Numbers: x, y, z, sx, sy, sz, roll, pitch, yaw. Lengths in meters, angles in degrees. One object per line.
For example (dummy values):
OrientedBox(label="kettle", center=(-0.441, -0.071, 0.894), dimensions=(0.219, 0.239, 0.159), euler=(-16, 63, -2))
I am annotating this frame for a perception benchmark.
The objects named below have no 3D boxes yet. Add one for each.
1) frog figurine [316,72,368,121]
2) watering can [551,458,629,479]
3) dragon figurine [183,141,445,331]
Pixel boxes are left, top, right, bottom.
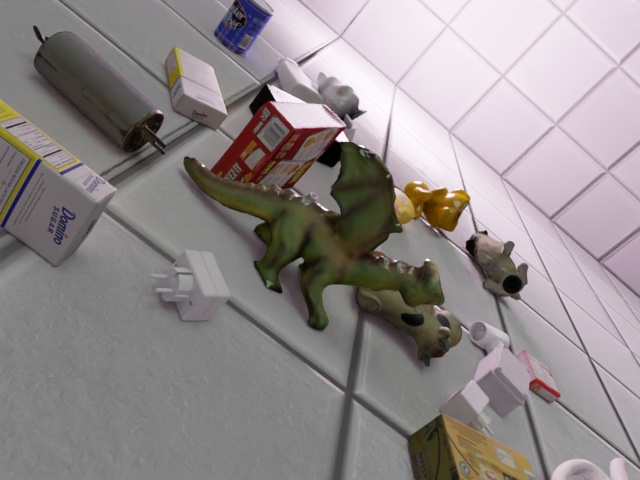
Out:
OrientedBox(label="frog figurine", center=(0.035, -0.388, 1.406), dimensions=(0.124, 0.136, 0.159), euler=(-33, 96, -36))
OrientedBox(label="watering can", center=(0.460, 0.434, 0.766), dimensions=(0.346, 0.102, 0.229), euler=(14, 38, -43))
OrientedBox(label="dragon figurine", center=(0.002, -0.036, 0.707), dimensions=(0.410, 0.239, 0.124), euler=(44, 29, -1))
